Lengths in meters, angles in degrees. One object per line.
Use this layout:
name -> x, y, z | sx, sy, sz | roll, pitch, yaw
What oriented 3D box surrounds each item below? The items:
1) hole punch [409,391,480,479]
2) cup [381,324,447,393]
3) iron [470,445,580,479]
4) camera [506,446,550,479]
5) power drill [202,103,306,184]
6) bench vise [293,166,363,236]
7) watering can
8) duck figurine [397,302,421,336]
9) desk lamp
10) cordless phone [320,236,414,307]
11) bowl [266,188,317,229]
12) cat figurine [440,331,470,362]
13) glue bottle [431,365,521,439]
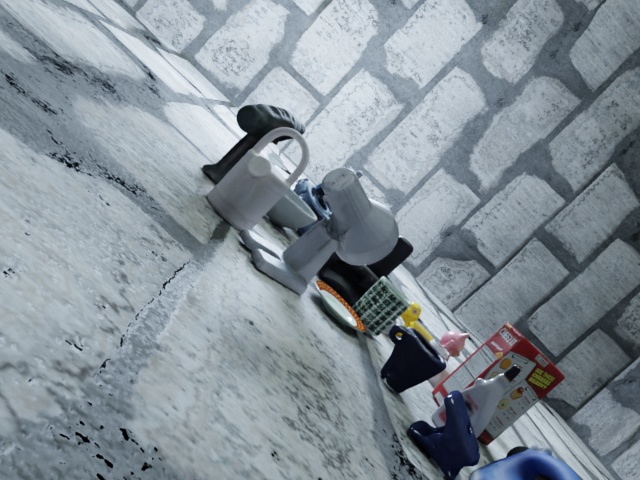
hole punch -> 0.199, 0.285, 0.843 | 0.101, 0.091, 0.109 | 47, 8, 21
cup -> 0.139, 0.201, 0.954 | 0.118, 0.095, 0.091 | 41, 8, -20
iron -> 0.300, 0.357, 0.796 | 0.119, 0.141, 0.258 | 43, 8, -9
camera -> 0.394, 0.432, 1.031 | 0.143, 0.100, 0.137 | 45, 8, 5
power drill -> -0.135, -0.194, 1.186 | 0.075, 0.208, 0.230 | 46, 8, 12
bench vise -> -0.001, -0.124, 1.455 | 0.207, 0.219, 0.122 | 50, 9, 33
watering can -> -0.098, -0.112, 1.003 | 0.101, 0.194, 0.172 | 41, 8, -20
duck figurine -> 0.214, 0.191, 1.407 | 0.077, 0.086, 0.105 | 50, 10, 37
desk lamp -> 0.012, -0.011, 0.972 | 0.204, 0.213, 0.117 | 36, 12, -47
cordless phone -> 0.098, 0.041, 1.235 | 0.148, 0.185, 0.094 | 42, 8, -14
bowl -> -0.090, -0.079, 1.307 | 0.168, 0.074, 0.167 | 43, 8, -7
cat figurine -> 0.325, 0.270, 1.446 | 0.067, 0.117, 0.128 | 47, 8, 19
glue bottle -> 0.272, 0.273, 0.970 | 0.037, 0.173, 0.078 | 37, 11, -43
